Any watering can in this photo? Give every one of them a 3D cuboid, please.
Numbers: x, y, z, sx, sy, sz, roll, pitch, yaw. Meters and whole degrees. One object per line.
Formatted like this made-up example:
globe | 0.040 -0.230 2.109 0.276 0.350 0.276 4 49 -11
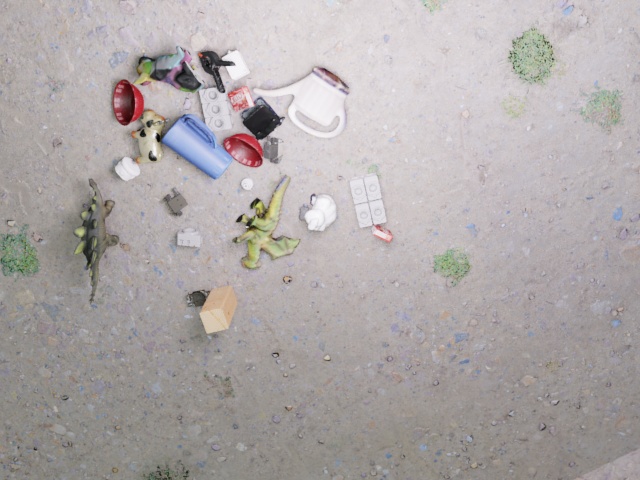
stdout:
watering can | -0.044 -0.510 1.818 0.346 0.105 0.222 31 105 -9

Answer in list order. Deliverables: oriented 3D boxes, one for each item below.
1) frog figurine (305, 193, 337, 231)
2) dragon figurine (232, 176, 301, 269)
frog figurine | 0.006 -0.097 1.918 0.122 0.162 0.135 15 109 -5
dragon figurine | -0.182 -0.037 1.989 0.407 0.125 0.240 -43 120 15
